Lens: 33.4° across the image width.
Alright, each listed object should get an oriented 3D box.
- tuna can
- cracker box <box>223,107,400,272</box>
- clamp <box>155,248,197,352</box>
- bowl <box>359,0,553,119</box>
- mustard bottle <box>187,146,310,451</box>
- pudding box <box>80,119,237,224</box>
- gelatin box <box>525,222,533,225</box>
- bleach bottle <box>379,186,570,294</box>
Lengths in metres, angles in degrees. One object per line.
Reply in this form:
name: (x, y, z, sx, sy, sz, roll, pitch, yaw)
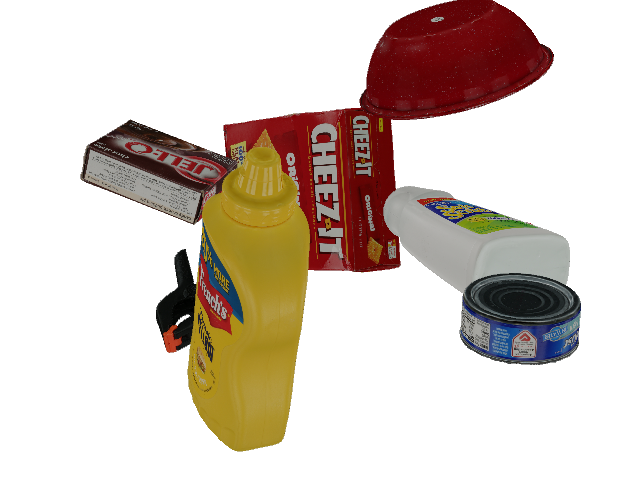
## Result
tuna can: (0.145, 0.055, 0.772, 0.086, 0.034, 0.086, 0, 22, 0)
cracker box: (-0.015, -0.052, 1.135, 0.071, 0.164, 0.214, -8, 6, -37)
clamp: (-0.132, 0.066, 1.249, 0.120, 0.039, 0.171, -4, 37, 15)
bowl: (0.103, -0.155, 0.865, 0.162, 0.055, 0.162, -15, 24, 7)
mustard bottle: (-0.042, 0.028, 0.622, 0.058, 0.192, 0.096, -7, 42, -20)
pudding box: (-0.141, -0.062, 0.941, 0.113, 0.039, 0.090, 20, 24, 8)
gelatin box: (0.238, 0.035, 1.189, 0.030, 0.089, 0.073, -9, 30, -23)
bleach bottle: (0.120, -0.006, 1.002, 0.102, 0.068, 0.251, -5, 17, -25)
